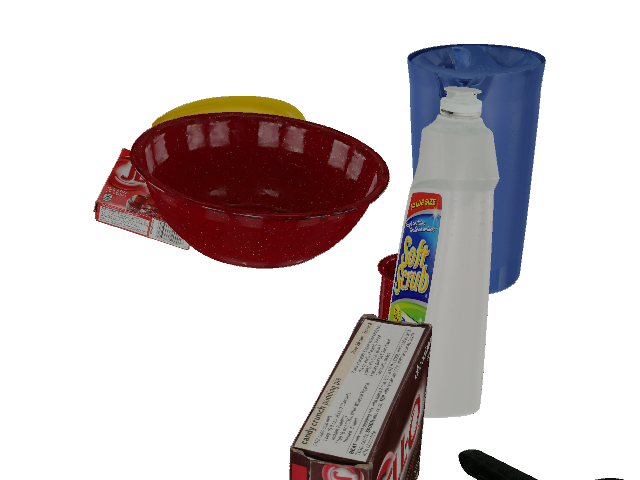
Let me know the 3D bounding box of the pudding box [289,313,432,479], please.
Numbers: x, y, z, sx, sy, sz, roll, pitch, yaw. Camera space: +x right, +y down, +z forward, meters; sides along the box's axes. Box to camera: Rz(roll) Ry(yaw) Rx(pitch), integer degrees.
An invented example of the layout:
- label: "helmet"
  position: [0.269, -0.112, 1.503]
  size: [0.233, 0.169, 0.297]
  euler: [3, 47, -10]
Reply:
- label: "pudding box"
  position: [0.019, 0.098, 0.473]
  size: [0.039, 0.090, 0.113]
  euler: [10, 29, 13]

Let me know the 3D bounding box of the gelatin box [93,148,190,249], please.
- label: "gelatin box"
  position: [-0.147, -0.038, 0.946]
  size: [0.089, 0.073, 0.030]
  euler: [18, -44, -2]

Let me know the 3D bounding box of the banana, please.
- label: "banana"
  position: [-0.096, -0.141, 1.235]
  size: [0.198, 0.037, 0.069]
  euler: [8, 41, 17]

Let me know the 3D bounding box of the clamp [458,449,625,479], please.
- label: "clamp"
  position: [0.194, 0.236, 0.855]
  size: [0.210, 0.036, 0.164]
  euler: [0, 34, 24]

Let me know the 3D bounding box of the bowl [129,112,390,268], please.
- label: "bowl"
  position: [-0.039, -0.027, 0.673]
  size: [0.162, 0.055, 0.162]
  euler: [5, 27, -3]

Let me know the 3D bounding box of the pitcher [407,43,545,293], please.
- label: "pitcher"
  position: [0.158, -0.076, 1.089]
  size: [0.149, 0.243, 0.145]
  euler: [-10, 25, -19]

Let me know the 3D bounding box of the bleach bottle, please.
- label: "bleach bottle"
  position: [0.095, 0.006, 0.833]
  size: [0.068, 0.251, 0.103]
  euler: [-2, 17, -18]

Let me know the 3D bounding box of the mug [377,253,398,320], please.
- label: "mug"
  position: [0.118, 0.071, 1.188]
  size: [0.117, 0.081, 0.093]
  euler: [9, 24, 13]
